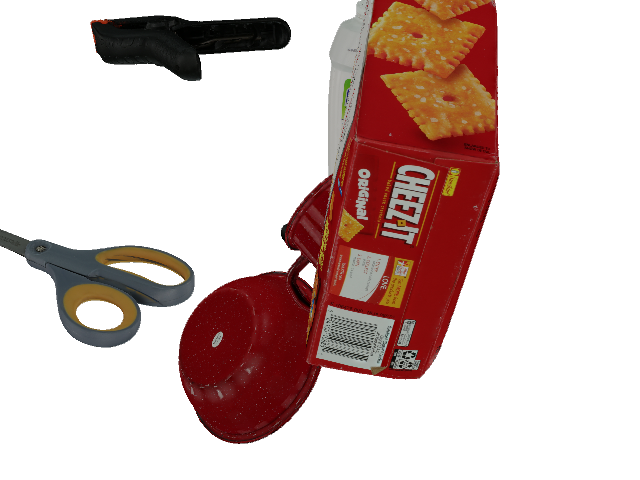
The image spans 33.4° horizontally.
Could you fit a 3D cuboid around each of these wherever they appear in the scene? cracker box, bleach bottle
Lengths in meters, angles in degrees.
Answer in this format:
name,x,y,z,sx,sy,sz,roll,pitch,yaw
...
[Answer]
name,x,y,z,sx,sy,sz,roll,pitch,yaw
cracker box,0.047,-0.058,0.571,0.072,0.213,0.164,10,-43,0
bleach bottle,0.059,-0.127,1.089,0.102,0.251,0.068,0,30,0

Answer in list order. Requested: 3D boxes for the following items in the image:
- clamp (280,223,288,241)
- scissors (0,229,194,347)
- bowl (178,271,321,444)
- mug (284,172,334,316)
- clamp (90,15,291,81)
name,x,y,z,sx,sy,sz,roll,pitch,yaw
clamp,0.066,0.017,1.248,0.164,0.036,0.210,-22,52,-39
scissors,-0.182,0.022,0.690,0.202,0.016,0.096,9,39,11
bowl,-0.073,0.094,0.939,0.162,0.162,0.055,0,-22,42
mug,0.026,0.010,0.782,0.117,0.081,0.093,-43,-22,5
clamp,-0.111,-0.160,0.852,0.172,0.039,0.120,20,28,41
